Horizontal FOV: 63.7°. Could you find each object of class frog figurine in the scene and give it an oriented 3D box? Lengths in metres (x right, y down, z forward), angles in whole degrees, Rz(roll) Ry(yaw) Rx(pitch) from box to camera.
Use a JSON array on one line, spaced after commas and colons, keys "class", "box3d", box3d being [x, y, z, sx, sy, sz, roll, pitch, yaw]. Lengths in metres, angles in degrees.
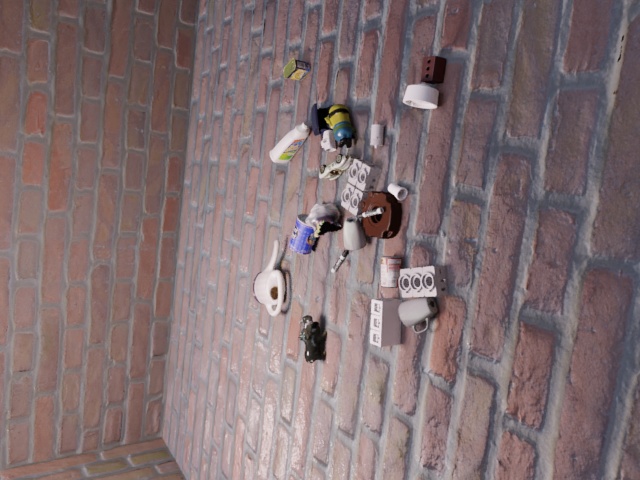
[{"class": "frog figurine", "box3d": [0.006, -0.103, 2.051, 0.136, 0.121, 0.163, -32, 46, 14]}]

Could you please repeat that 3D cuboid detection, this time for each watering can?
[{"class": "watering can", "box3d": [-0.228, 0.177, 2.381, 0.223, 0.104, 0.350, -13, 77, 57]}]
